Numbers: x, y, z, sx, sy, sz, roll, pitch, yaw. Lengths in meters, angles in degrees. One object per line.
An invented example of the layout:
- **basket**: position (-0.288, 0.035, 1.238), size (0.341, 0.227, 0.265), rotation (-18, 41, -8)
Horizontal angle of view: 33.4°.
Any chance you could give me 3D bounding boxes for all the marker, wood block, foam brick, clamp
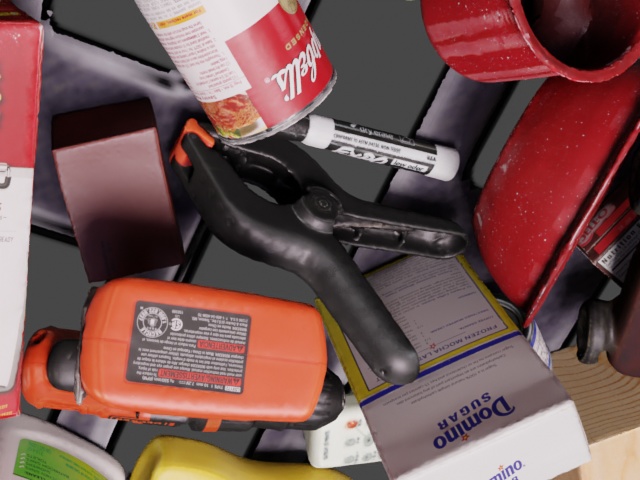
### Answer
- **marker**: position (0.020, -0.053, 0.576), size (0.121, 0.020, 0.020), rotation (12, 113, -24)
- **wood block**: position (0.202, 0.172, 0.701), size (0.090, 0.091, 0.206), rotation (-18, 119, -5)
- **foam brick**: position (-0.103, -0.026, 0.547), size (0.053, 0.051, 0.078), rotation (-12, 119, -7)
- **clamp**: position (-0.004, 0.001, 0.548), size (0.171, 0.120, 0.039), rotation (25, 127, -8)

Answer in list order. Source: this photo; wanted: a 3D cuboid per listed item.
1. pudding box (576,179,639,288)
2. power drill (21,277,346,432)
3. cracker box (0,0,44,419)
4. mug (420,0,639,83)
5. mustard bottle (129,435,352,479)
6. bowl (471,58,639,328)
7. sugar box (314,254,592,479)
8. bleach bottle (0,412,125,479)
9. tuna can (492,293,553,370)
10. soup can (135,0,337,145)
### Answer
- **pudding box**: position (0.222, 0.002, 0.648), size (0.113, 0.039, 0.090), rotation (36, 105, -25)
- **power drill**: position (-0.056, 0.068, 0.539), size (0.184, 0.188, 0.057), rotation (7, 75, -14)
- **cracker box**: position (-0.222, -0.006, 0.495), size (0.163, 0.072, 0.214), rotation (-7, 119, -33)
- **mug**: position (0.108, -0.130, 0.519), size (0.093, 0.082, 0.117), rotation (35, 76, -26)
- **mustard bottle**: position (-0.027, 0.182, 0.669), size (0.191, 0.058, 0.096), rotation (15, 114, -20)
- **bowl**: position (0.126, -0.036, 0.563), size (0.055, 0.162, 0.162), rotation (30, 111, 12)
- **sugar box**: position (0.062, 0.069, 0.564), size (0.093, 0.176, 0.048), rotation (-24, 121, 0)
- **bleach bottle**: position (-0.144, 0.193, 0.535), size (0.102, 0.251, 0.068), rotation (36, 104, -27)
- **tuna can**: position (0.089, 0.071, 0.624), size (0.086, 0.086, 0.033), rotation (-29, 119, 2)
- **soup can**: position (-0.044, -0.106, 0.510), size (0.068, 0.068, 0.102), rotation (-30, 119, 2)
